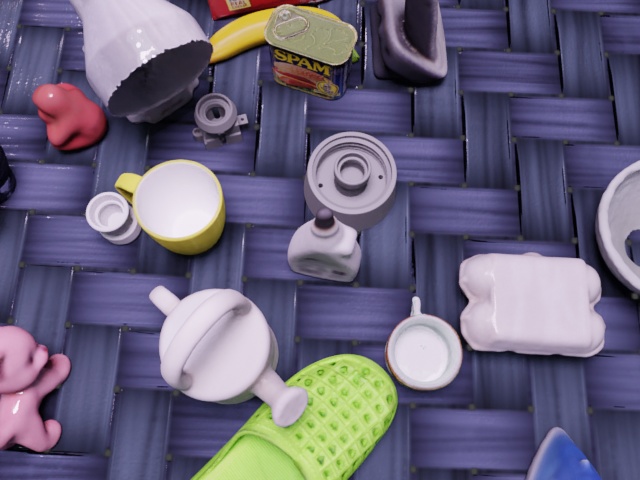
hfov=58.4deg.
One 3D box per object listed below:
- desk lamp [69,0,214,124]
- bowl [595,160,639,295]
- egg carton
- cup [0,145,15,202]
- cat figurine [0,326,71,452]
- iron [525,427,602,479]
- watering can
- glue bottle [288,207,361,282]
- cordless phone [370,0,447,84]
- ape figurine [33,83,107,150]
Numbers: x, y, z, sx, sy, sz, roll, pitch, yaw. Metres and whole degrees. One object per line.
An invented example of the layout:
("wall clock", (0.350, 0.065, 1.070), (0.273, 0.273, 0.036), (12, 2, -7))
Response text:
("desk lamp", (-0.201, -0.208, 0.602), (0.118, 0.213, 0.203), (-35, 77, -10))
("bowl", (0.371, -0.002, 0.621), (0.167, 0.075, 0.167), (0, 73, -1))
("egg carton", (0.220, 0.067, 0.601), (0.150, 0.069, 0.107), (3, 73, 0))
("cup", (-0.369, -0.065, 0.619), (0.092, 0.095, 0.117), (-31, 76, -9))
("cat figurine", (-0.296, 0.138, 0.547), (0.067, 0.118, 0.128), (-1, 73, -1))
("iron", (0.239, 0.299, 0.494), (0.118, 0.141, 0.258), (1, 73, 0))
("watering can", (-0.086, 0.099, 0.522), (0.172, 0.194, 0.101), (16, 74, 4))
("glue bottle", (0.005, 0.002, 0.563), (0.078, 0.173, 0.037), (12, 73, 3))
("cordless phone", (0.109, -0.277, 0.642), (0.094, 0.185, 0.147), (-6, 73, -2))
("ape figurine", (-0.289, -0.145, 0.645), (0.076, 0.092, 0.078), (16, 74, 4))
